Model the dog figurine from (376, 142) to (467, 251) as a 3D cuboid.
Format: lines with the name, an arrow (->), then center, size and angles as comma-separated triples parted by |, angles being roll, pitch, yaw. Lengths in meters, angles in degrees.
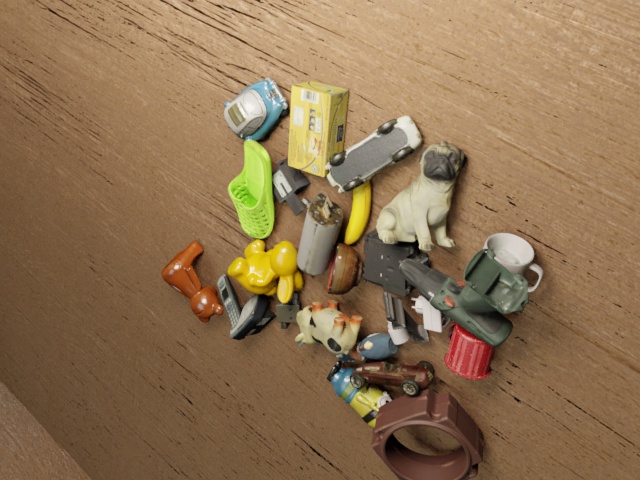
dog figurine -> 0.179, -0.087, 0.997 | 0.173, 0.121, 0.190 | 9, 101, 32

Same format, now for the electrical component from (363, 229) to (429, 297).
electrical component -> 0.154, 0.048, 1.091 | 0.134, 0.058, 0.114 | 15, 120, 33

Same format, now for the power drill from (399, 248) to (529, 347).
power drill -> 0.250, 0.088, 0.932 | 0.232, 0.086, 0.207 | 40, 155, 7

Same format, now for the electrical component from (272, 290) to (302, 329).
electrical component -> -0.082, 0.171, 1.342 | 0.078, 0.045, 0.102 | -6, 111, 10

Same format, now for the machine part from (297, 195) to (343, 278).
machine part -> -0.002, -0.003, 1.151 | 0.079, 0.079, 0.243 | 36, 142, 20

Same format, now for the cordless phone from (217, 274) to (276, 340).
cordless phone -> -0.206, 0.155, 1.414 | 0.146, 0.089, 0.184 | -47, 62, 41

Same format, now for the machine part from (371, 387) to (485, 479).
machine part -> 0.227, 0.427, 1.143 | 0.201, 0.087, 0.201 | -32, 104, 26

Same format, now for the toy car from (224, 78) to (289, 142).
toy car -> -0.148, -0.269, 1.149 | 0.162, 0.103, 0.109 | -28, 93, 44

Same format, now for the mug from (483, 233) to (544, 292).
mug -> 0.332, 0.056, 0.948 | 0.110, 0.081, 0.107 | 25, 138, 19

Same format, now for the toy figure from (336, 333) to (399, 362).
toy figure -> 0.105, 0.247, 1.219 | 0.155, 0.058, 0.064 | -18, 121, 38

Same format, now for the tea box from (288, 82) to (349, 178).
tea box -> -0.005, -0.223, 1.081 | 0.098, 0.068, 0.169 | 24, 124, 29

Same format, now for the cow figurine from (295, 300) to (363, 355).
cow figurine -> 0.011, 0.207, 1.243 | 0.195, 0.085, 0.127 | 22, 106, 53

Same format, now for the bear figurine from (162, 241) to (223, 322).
bear figurine -> -0.337, 0.122, 1.487 | 0.195, 0.132, 0.120 | 45, 135, -11

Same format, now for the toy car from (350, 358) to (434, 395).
toy car -> 0.154, 0.293, 1.183 | 0.202, 0.089, 0.053 | -4, 110, 40

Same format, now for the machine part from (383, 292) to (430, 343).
machine part -> 0.173, 0.165, 1.101 | 0.039, 0.084, 0.138 | -34, 124, 19

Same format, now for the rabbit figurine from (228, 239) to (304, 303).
rabbit figurine -> -0.110, 0.070, 1.265 | 0.173, 0.122, 0.162 | -32, 94, 40

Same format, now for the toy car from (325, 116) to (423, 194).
toy car -> 0.098, -0.159, 1.020 | 0.202, 0.056, 0.073 | -30, 90, 28

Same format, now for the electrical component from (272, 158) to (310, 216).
electrical component -> -0.062, -0.115, 1.187 | 0.075, 0.048, 0.119 | -40, 83, 42

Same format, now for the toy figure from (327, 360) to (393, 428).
toy figure -> 0.097, 0.364, 1.266 | 0.180, 0.082, 0.089 | 33, 134, 17

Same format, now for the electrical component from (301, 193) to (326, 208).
electrical component -> 0.001, -0.070, 1.178 | 0.094, 0.021, 0.063 | 44, 130, 15
